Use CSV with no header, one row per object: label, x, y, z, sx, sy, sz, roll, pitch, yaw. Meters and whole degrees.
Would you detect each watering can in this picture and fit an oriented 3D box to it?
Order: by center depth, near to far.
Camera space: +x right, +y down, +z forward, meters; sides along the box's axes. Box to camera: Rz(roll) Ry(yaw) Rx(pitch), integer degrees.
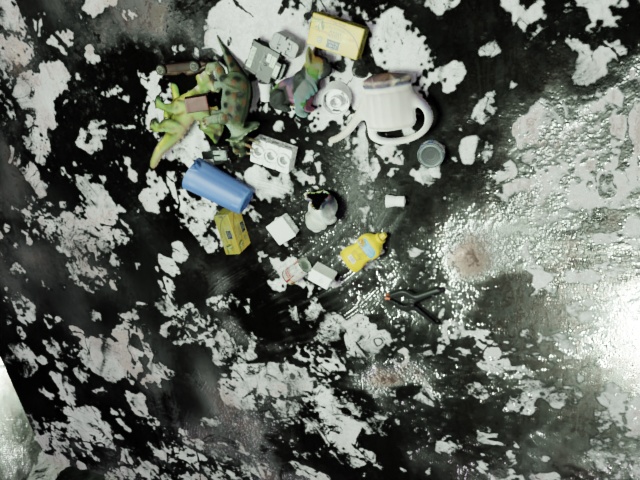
watering can,0.175,-0.403,1.610,0.347,0.221,0.106,0,24,22

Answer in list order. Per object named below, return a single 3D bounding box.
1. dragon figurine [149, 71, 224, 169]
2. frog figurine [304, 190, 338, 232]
dragon figurine,-0.470,-0.417,1.857,0.243,0.403,0.124,18,23,2
frog figurine,0.006,-0.092,1.835,0.124,0.155,0.139,-36,48,-25
